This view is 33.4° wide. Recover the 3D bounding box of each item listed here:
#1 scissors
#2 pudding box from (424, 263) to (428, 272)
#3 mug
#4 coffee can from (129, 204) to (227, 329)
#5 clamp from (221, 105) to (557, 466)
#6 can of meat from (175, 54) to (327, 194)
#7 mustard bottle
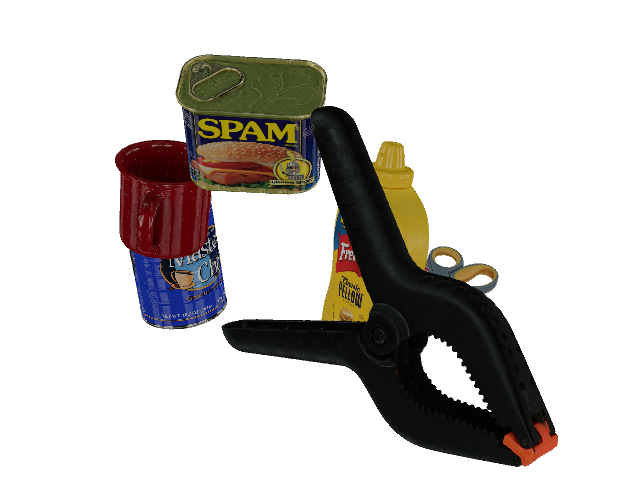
[{"bbox_3d":[0.124,0.048,1.253,0.201,0.016,0.096,-11,40,-35],"label":"scissors"},{"bbox_3d":[0.123,0.064,1.582,0.113,0.039,0.090,-15,24,-21],"label":"pudding box"},{"bbox_3d":[-0.143,-0.030,0.965,0.093,0.081,0.117,8,29,1],"label":"mug"},{"bbox_3d":[-0.167,0.016,1.226,0.103,0.140,0.103,-5,26,2],"label":"coffee can"},{"bbox_3d":[0.040,0.036,0.567,0.210,0.165,0.036,33,30,30],"label":"clamp"},{"bbox_3d":[-0.047,-0.080,0.758,0.102,0.057,0.084,4,-39,2],"label":"can of meat"},{"bbox_3d":[0.049,0.011,0.903,0.058,0.192,0.096,-5,21,-34],"label":"mustard bottle"}]
